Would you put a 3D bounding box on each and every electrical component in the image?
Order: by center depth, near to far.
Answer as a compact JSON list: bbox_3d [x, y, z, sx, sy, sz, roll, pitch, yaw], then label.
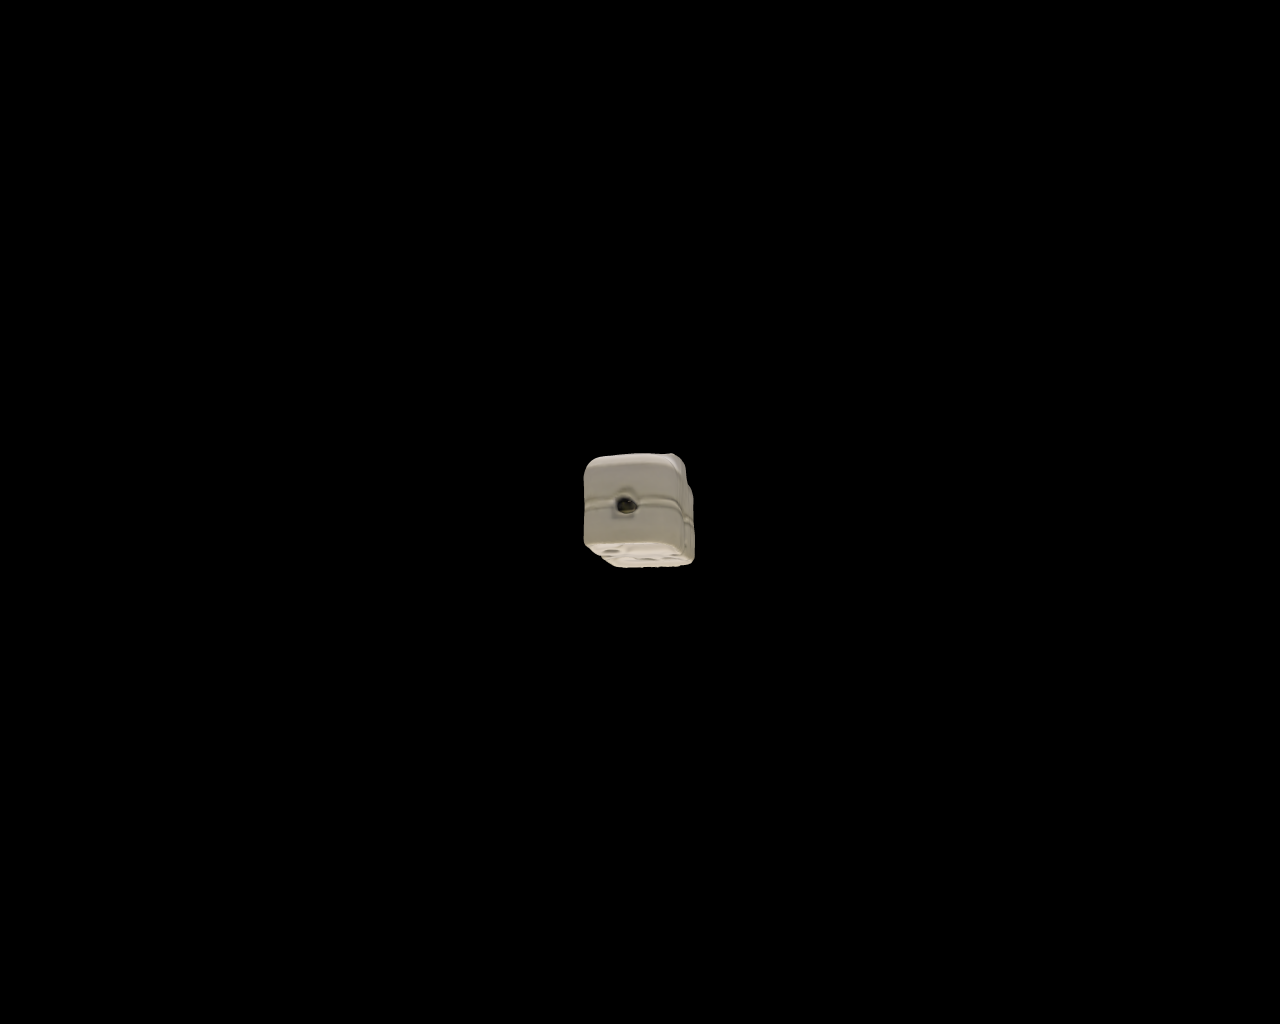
[{"bbox_3d":[0.001,-0.003,0.650,0.054,0.059,0.095,-2,-12,11],"label":"electrical component"}]
